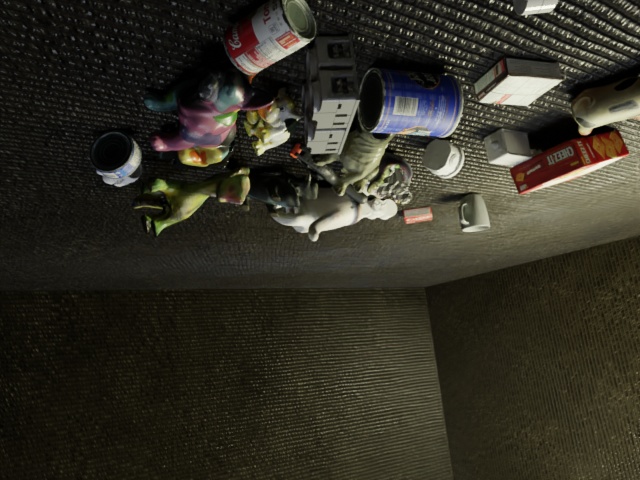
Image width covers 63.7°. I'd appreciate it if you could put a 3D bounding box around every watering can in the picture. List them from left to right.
[{"bbox_3d":[0.004,-0.063,1.258,0.225,0.102,0.351,-9,-160,-20],"label":"watering can"}]

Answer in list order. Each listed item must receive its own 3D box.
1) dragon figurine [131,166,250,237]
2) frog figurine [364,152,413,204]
[{"bbox_3d":[-0.265,-0.103,1.107,0.244,0.121,0.412,-19,-164,-24],"label":"dragon figurine"},{"bbox_3d":[0.132,-0.153,1.198,0.138,0.120,0.161,-9,-156,-22],"label":"frog figurine"}]
